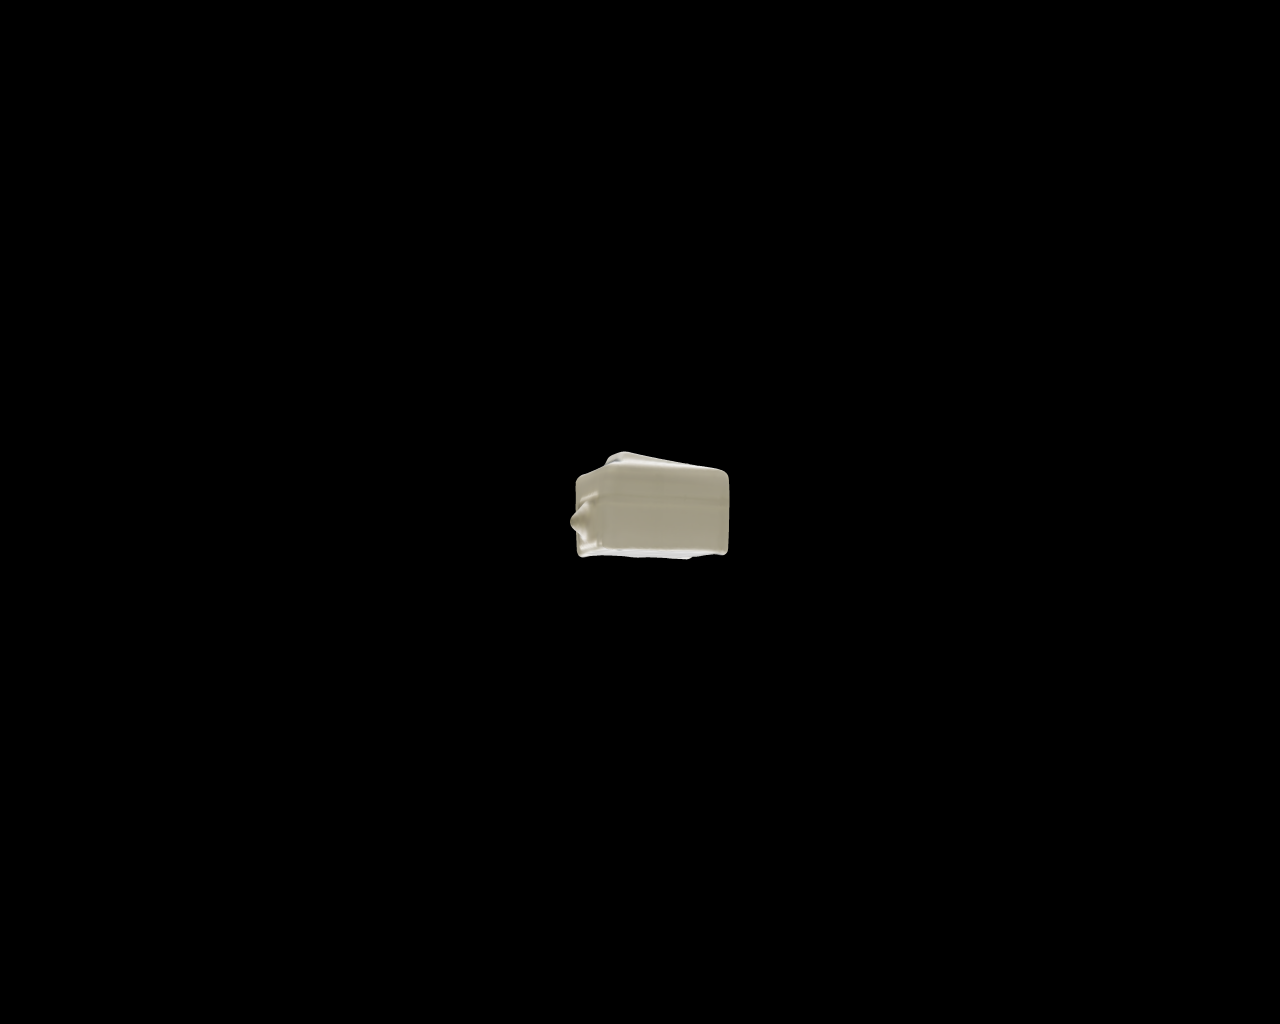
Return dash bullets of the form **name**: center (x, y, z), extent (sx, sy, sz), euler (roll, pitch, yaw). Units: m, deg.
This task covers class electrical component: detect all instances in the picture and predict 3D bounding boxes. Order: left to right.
- **electrical component**: center (0.001, -0.003, 0.650), extent (0.096, 0.061, 0.061), euler (3, -7, -22)
